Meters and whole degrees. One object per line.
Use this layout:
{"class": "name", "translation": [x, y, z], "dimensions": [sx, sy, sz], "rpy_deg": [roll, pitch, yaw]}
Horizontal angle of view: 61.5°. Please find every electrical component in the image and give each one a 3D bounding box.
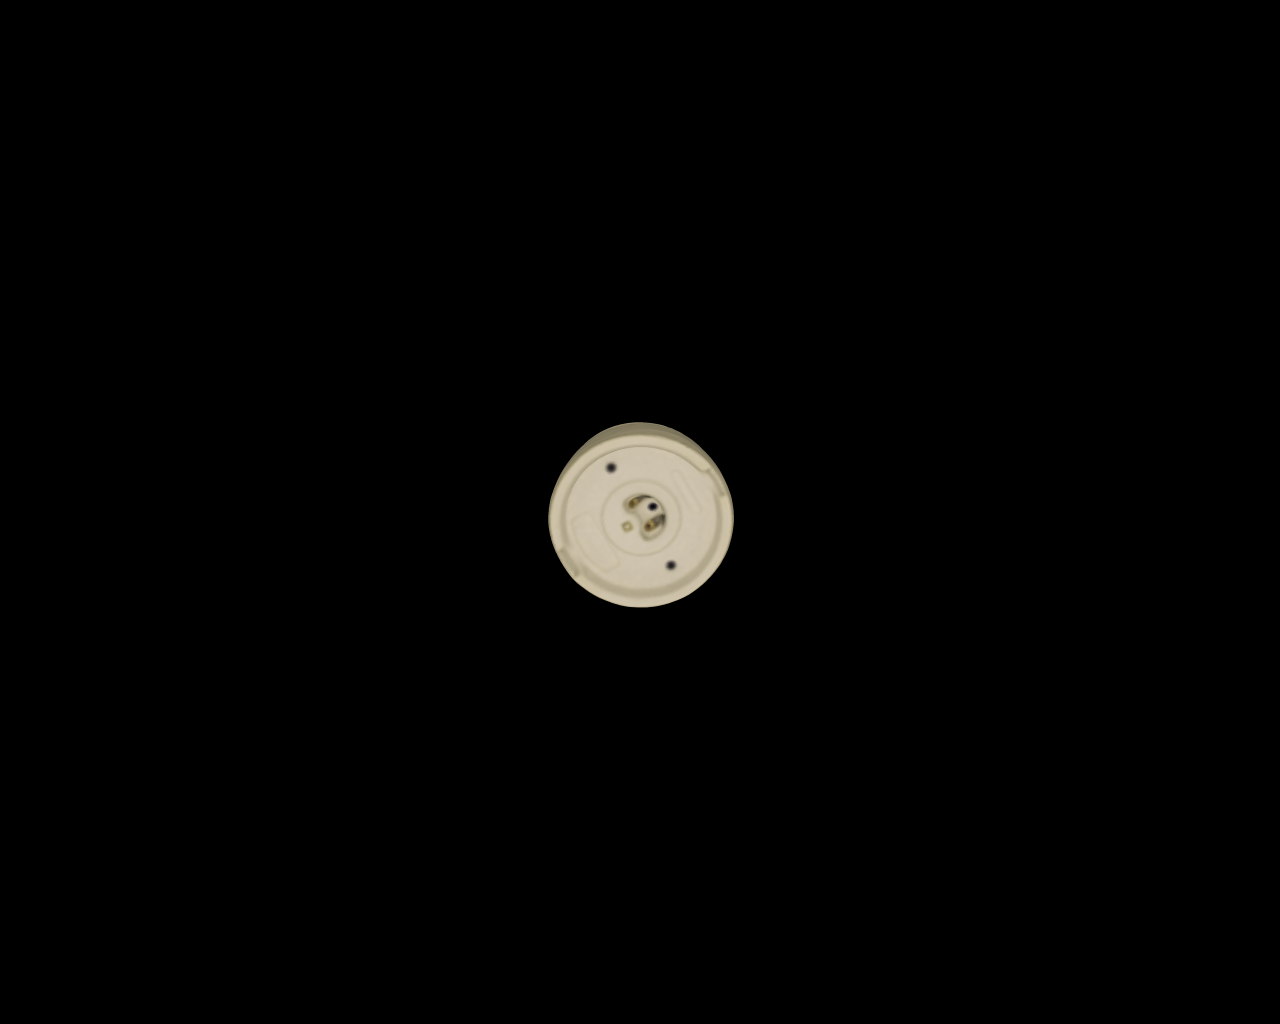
{"class": "electrical component", "translation": [0.001, -0.003, 0.650], "dimensions": [0.108, 0.108, 0.060], "rpy_deg": [0, 18, 0]}
